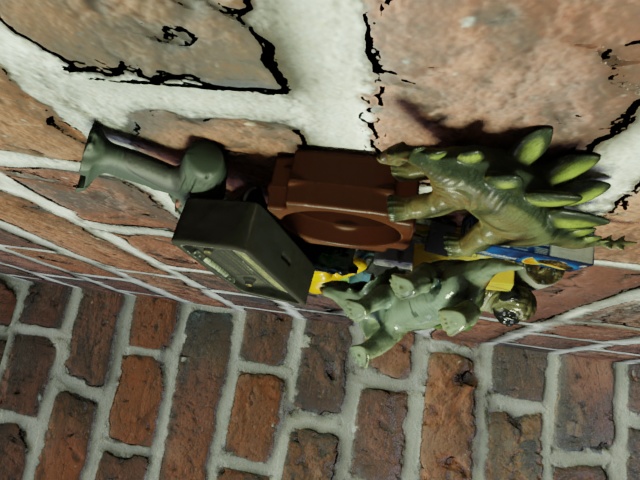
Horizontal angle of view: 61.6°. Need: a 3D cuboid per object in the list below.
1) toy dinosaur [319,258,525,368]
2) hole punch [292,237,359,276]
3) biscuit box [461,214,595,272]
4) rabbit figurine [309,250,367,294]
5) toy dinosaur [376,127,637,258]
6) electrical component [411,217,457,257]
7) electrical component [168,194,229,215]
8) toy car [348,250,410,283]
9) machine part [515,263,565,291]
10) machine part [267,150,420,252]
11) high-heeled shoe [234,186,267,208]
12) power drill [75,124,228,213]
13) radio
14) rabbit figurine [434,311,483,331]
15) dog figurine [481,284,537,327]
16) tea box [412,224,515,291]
[{"bbox_3d":[0.160,0.084,0.806,0.405,0.131,0.192,-22,-176,44],"label":"toy dinosaur"},{"bbox_3d":[-0.002,-0.003,0.936,0.142,0.115,0.092,17,171,-30],"label":"hole punch"},{"bbox_3d":[0.327,0.002,0.852,0.203,0.059,0.063,11,166,-8],"label":"biscuit box"},{"bbox_3d":[0.004,0.041,1.073,0.162,0.122,0.173,-17,141,-7],"label":"rabbit figurine"},{"bbox_3d":[0.240,-0.040,0.657,0.471,0.105,0.199,15,162,-42],"label":"toy dinosaur"},{"bbox_3d":[0.201,-0.007,0.894,0.094,0.063,0.021,16,-155,10],"label":"electrical component"},{"bbox_3d":[-0.215,-0.071,0.928,0.078,0.045,0.102,-16,-173,-37],"label":"electrical component"},{"bbox_3d":[0.112,0.066,1.136,0.109,0.161,0.103,9,-148,-31],"label":"toy car"},{"bbox_3d":[0.390,0.062,1.021,0.079,0.079,0.243,9,165,-1],"label":"machine part"},{"bbox_3d":[0.036,-0.052,0.762,0.201,0.087,0.201,7,168,8],"label":"machine part"},{"bbox_3d":[-0.151,-0.022,0.887,0.145,0.086,0.249,-25,-176,-4],"label":"high-heeled shoe"},{"bbox_3d":[-0.241,-0.079,0.781,0.207,0.086,0.232,20,153,-18],"label":"power drill"},{"bbox_3d":[-0.105,0.021,0.790,0.131,0.073,0.229,7,157,23],"label":"radio"},{"bbox_3d":[0.288,0.130,1.260,0.170,0.159,0.121,24,175,-1],"label":"rabbit figurine"},{"bbox_3d":[0.294,0.075,1.003,0.172,0.121,0.191,42,156,-22],"label":"dog figurine"},{"bbox_3d":[0.250,0.031,0.939,0.170,0.098,0.068,3,165,14],"label":"tea box"}]
